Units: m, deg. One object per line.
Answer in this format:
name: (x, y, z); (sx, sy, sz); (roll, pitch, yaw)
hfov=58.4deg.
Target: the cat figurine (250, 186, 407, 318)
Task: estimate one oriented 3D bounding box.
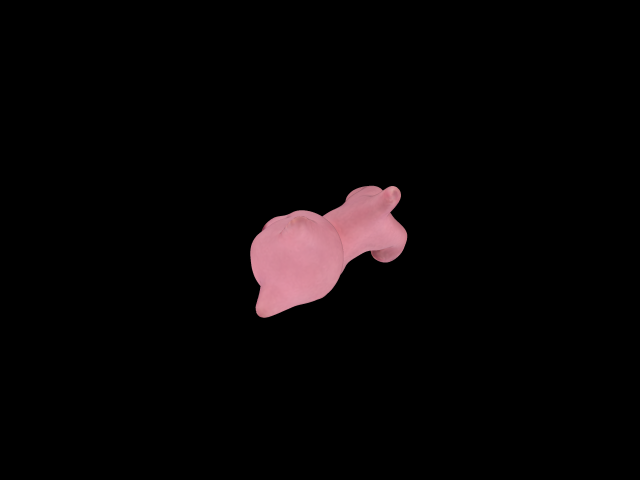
cat figurine: (0.004, 0.001, 0.400); (0.128, 0.118, 0.067); (-31, 82, -4)
